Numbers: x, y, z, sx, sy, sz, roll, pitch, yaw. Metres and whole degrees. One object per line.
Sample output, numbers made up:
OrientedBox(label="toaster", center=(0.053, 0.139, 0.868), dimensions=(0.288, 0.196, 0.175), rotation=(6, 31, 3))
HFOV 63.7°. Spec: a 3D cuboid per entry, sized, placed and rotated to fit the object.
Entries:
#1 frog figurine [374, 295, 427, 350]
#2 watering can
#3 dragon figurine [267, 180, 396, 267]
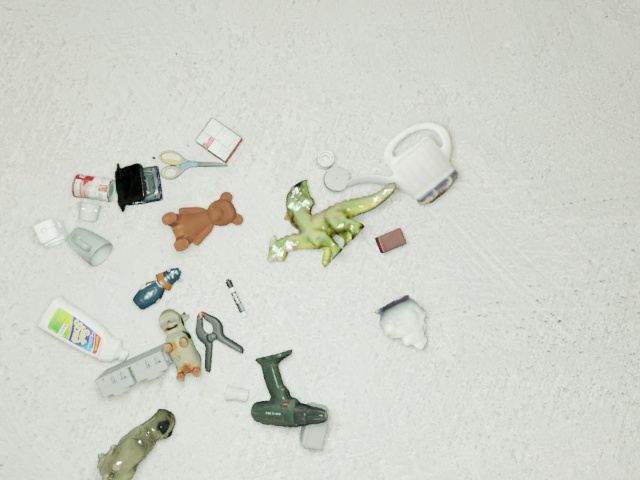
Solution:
OrientedBox(label="frog figurine", center=(0.250, 0.248, 1.492), dimensions=(0.138, 0.120, 0.161), rotation=(-24, 76, -24))
OrientedBox(label="watering can", center=(0.265, -0.198, 1.535), dimensions=(0.349, 0.103, 0.224), rotation=(-38, 90, -7))
OrientedBox(label="dragon figurine", center=(0.005, -0.075, 1.494), dimensions=(0.244, 0.122, 0.409), rotation=(42, 93, 7))
